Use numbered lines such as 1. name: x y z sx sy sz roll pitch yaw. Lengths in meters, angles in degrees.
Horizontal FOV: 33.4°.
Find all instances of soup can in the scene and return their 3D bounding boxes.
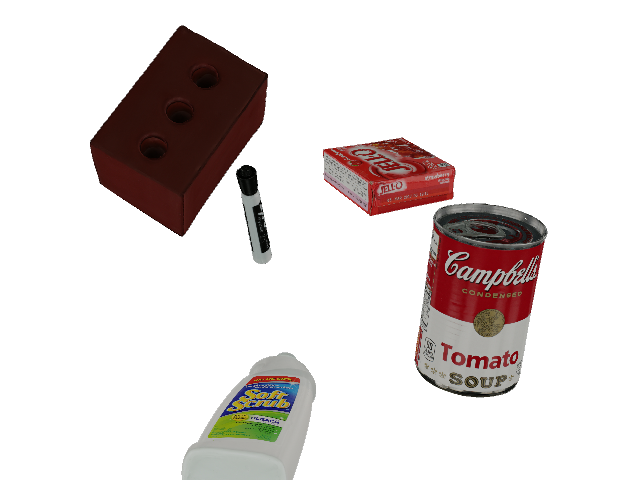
1. soup can: 0.096 0.036 0.656 0.068 0.102 0.068 5 22 -2

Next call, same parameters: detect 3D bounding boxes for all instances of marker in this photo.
1. marker: -0.063 -0.024 1.009 0.020 0.020 0.121 0 -43 7

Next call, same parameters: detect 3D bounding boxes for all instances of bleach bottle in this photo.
1. bleach bottle: -0.062 0.179 1.085 0.102 0.068 0.250 4 20 6

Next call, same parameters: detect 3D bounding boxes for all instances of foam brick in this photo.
1. foam brick: -0.068 -0.053 0.522 0.053 0.078 0.051 31 -19 5

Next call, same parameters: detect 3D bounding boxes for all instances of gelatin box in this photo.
1. gelatin box: 0.052 -0.052 0.836 0.073 0.030 0.089 -11 25 -21
